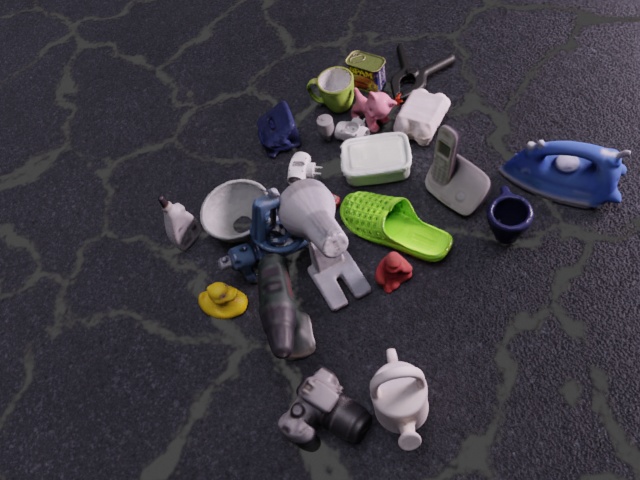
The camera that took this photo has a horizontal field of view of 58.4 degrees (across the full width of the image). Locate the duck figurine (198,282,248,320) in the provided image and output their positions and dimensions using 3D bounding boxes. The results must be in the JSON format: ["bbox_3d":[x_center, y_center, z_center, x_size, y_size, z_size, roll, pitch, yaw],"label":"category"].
[{"bbox_3d":[-0.214,0.120,1.217,0.104,0.086,0.077,2,59,12],"label":"duck figurine"}]

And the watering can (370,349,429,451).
[{"bbox_3d":[0.141,0.270,0.991,0.101,0.194,0.172,-30,58,-8],"label":"watering can"}]

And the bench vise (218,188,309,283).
[{"bbox_3d":[-0.116,-0.004,1.196,0.121,0.220,0.208,35,70,27],"label":"bench vise"}]

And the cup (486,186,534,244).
[{"bbox_3d":[0.390,-0.045,1.199,0.091,0.095,0.117,-6,58,7],"label":"cup"}]

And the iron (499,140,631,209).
[{"bbox_3d":[0.518,-0.164,1.220,0.257,0.142,0.119,14,62,18],"label":"iron"}]

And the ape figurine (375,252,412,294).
[{"bbox_3d":[0.151,0.057,1.183,0.077,0.092,0.076,-1,58,10],"label":"ape figurine"}]

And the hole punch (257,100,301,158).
[{"bbox_3d":[-0.109,-0.280,1.443,0.101,0.091,0.108,-20,57,-2],"label":"hole punch"}]

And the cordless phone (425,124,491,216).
[{"bbox_3d":[0.298,-0.152,1.229,0.094,0.185,0.147,-42,60,-15],"label":"cordless phone"}]

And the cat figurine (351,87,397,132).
[{"bbox_3d":[0.130,-0.335,1.415,0.067,0.118,0.127,-42,60,-15],"label":"cat figurine"}]

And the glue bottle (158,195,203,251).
[{"bbox_3d":[-0.324,-0.047,1.290,0.037,0.173,0.078,30,68,26],"label":"glue bottle"}]

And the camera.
[{"bbox_3d":[0.014,0.321,1.040,0.136,0.101,0.143,27,67,25],"label":"camera"}]

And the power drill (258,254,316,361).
[{"bbox_3d":[-0.066,0.151,1.097,0.075,0.209,0.229,-15,57,1],"label":"power drill"}]

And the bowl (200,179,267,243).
[{"bbox_3d":[-0.187,-0.055,1.328,0.167,0.075,0.167,-5,58,8],"label":"bowl"}]

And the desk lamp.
[{"bbox_3d":[0.011,0.004,1.170,0.118,0.214,0.202,-29,58,-7],"label":"desk lamp"}]

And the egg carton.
[{"bbox_3d":[0.248,-0.304,1.402,0.107,0.069,0.150,20,64,22],"label":"egg carton"}]
